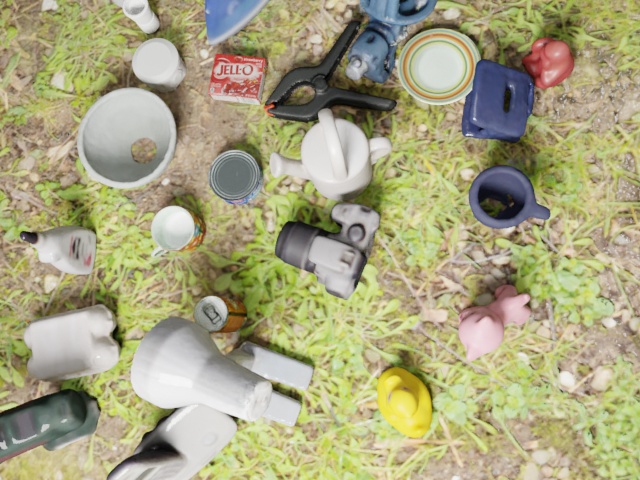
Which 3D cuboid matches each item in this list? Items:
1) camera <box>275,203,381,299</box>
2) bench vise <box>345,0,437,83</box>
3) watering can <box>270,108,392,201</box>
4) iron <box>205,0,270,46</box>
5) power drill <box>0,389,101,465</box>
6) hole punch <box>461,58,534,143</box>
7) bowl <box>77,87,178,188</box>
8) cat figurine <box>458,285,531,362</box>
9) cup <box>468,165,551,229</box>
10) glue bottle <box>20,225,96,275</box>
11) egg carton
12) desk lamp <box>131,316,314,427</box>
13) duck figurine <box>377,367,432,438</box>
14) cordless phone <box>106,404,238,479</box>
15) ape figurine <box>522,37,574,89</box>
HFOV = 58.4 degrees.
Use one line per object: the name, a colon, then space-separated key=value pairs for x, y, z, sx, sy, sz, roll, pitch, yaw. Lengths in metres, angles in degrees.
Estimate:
camera: x=0.008 y=0.003 z=0.867 sx=0.136 sy=0.101 sz=0.143 roll=20 pitch=84 yaw=10
bench vise: x=0.108 y=-0.341 z=0.846 sx=0.121 sy=0.220 sz=0.207 roll=11 pitch=83 yaw=9
watering can: x=0.016 y=-0.122 z=0.837 sx=0.173 sy=0.194 sz=0.101 roll=-34 pitch=79 yaw=1
iron: x=-0.134 y=-0.459 z=0.934 sx=0.118 sy=0.141 sz=0.258 roll=27 pitch=86 yaw=10
power drill: x=-0.426 y=0.278 z=0.824 sx=0.229 sy=0.208 sz=0.075 roll=-25 pitch=79 yaw=3
hole punch: x=0.274 y=-0.212 z=0.872 sx=0.101 sy=0.091 sz=0.109 roll=8 pitch=82 yaw=8
bowl: x=-0.305 y=-0.160 z=0.944 sx=0.167 sy=0.075 sz=0.167 roll=-1 pitch=81 yaw=7
cat figurine: x=0.244 y=0.115 z=0.812 sx=0.128 sy=0.118 sz=0.067 roll=-36 pitch=79 yaw=1
cup: x=0.274 y=-0.051 z=0.845 sx=0.117 sy=0.095 sz=0.092 roll=21 pitch=85 yaw=10
glue bottle: x=-0.403 y=0.008 z=0.880 sx=0.037 sy=0.173 sz=0.078 roll=-2 pitch=81 yaw=7
egg carton: x=-0.392 y=0.166 z=0.908 sx=0.150 sy=0.069 sz=0.107 roll=-14 pitch=80 yaw=5
desk lamp: x=-0.128 y=0.190 z=0.798 sx=0.203 sy=0.213 sz=0.118 roll=17 pitch=84 yaw=10
duck figurine: x=0.122 y=0.236 z=0.825 sx=0.077 sy=0.086 sz=0.104 roll=-28 pitch=79 yaw=2
cordless phone: x=-0.207 y=0.291 z=0.807 sx=0.094 sy=0.185 sz=0.147 roll=44 pitch=89 yaw=11
ape figurine: x=0.352 y=-0.275 z=0.871 sx=0.076 sy=0.092 sz=0.078 roll=13 pitch=83 yaw=9
